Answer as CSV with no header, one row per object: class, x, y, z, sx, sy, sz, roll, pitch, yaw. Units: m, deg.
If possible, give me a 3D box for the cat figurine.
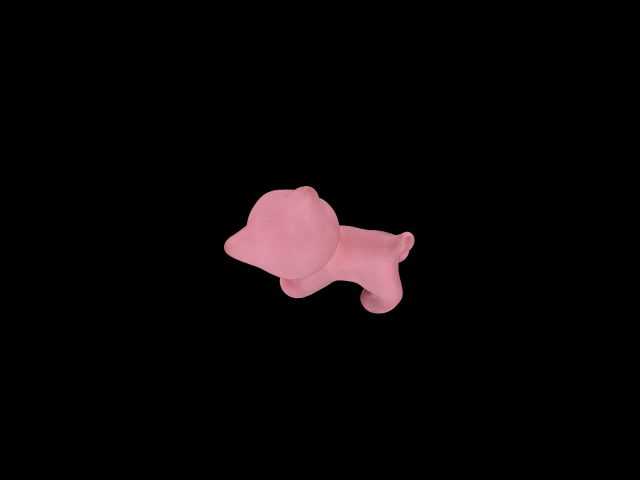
cat figurine,0.004,0.001,0.400,0.127,0.118,0.067,7,70,3
